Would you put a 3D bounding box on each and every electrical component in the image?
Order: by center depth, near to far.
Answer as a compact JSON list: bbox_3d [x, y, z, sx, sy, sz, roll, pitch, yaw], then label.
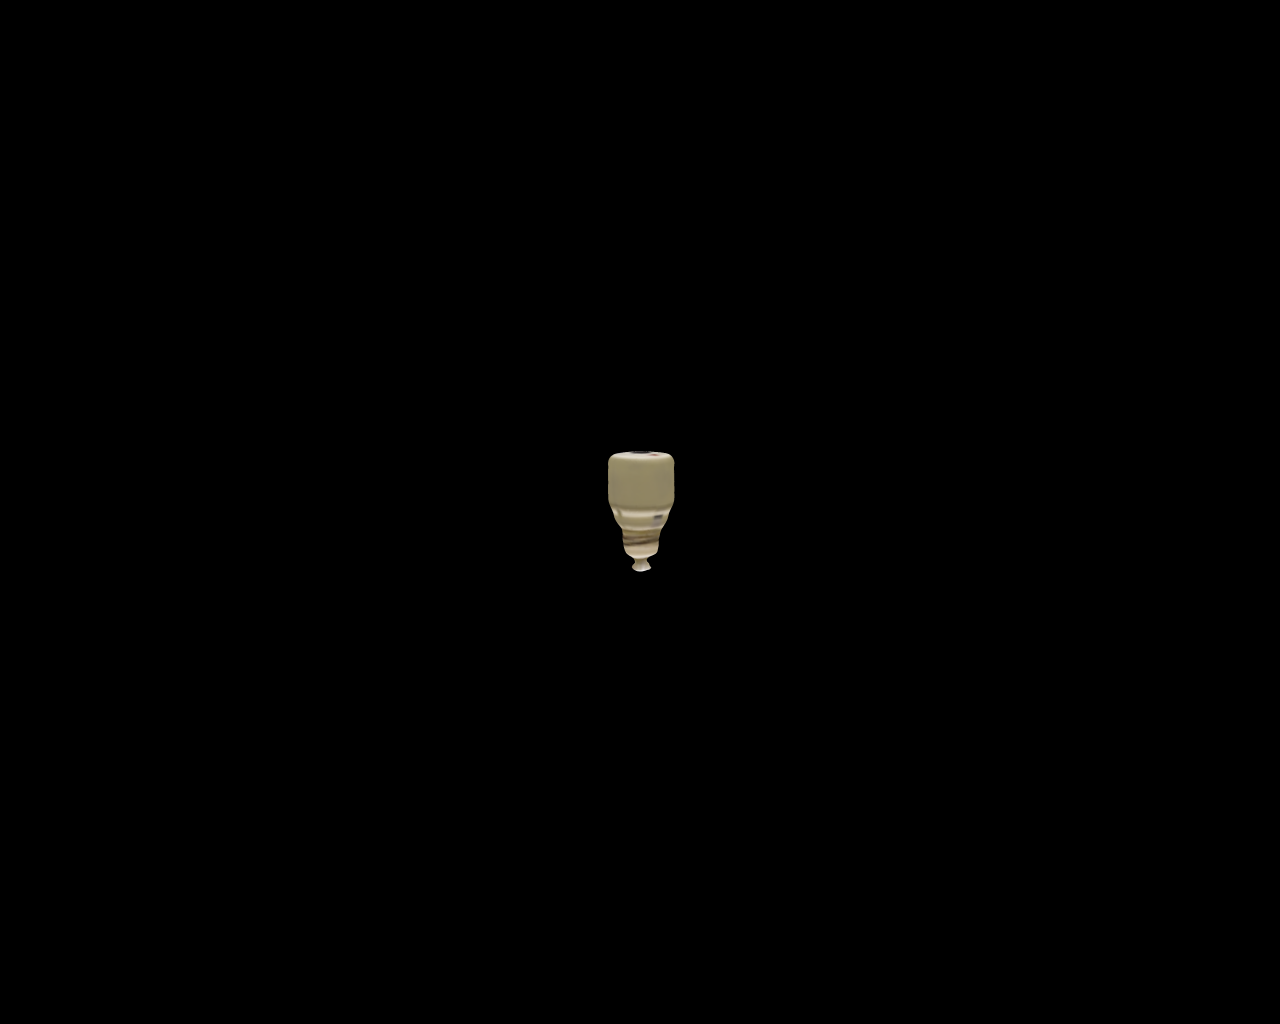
[{"bbox_3d":[0.001,-0.003,0.650,0.040,0.078,0.040,0,9,0],"label":"electrical component"}]
